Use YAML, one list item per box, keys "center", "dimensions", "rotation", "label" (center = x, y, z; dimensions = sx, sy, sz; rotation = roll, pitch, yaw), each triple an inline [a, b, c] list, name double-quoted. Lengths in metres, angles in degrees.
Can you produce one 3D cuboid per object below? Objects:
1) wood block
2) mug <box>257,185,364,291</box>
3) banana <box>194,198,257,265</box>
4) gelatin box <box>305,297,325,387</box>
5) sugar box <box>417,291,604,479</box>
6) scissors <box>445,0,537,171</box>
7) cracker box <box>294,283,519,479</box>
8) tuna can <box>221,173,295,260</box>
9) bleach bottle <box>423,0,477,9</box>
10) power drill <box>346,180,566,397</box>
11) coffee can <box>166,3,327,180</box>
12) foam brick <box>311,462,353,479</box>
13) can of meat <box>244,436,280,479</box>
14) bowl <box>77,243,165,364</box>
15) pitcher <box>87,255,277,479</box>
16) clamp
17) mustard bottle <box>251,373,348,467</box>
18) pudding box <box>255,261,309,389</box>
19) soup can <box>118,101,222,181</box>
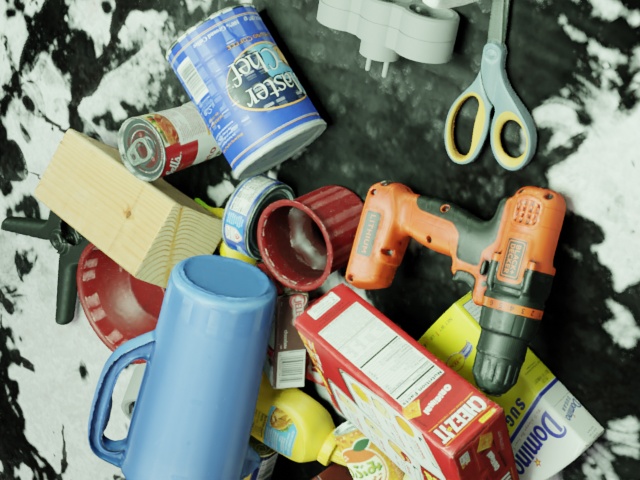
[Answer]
- center: [-0.212, -0.033, 1.175]
  dimensions: [0.206, 0.090, 0.091]
  rotation: [33, 96, 37]
  label: "wood block"
- center: [-0.007, 0.001, 1.067]
  dimensions: [0.093, 0.081, 0.117]
  rotation: [47, 131, 14]
  label: "mug"
- center: [-0.093, 0.047, 1.192]
  dimensions: [0.070, 0.037, 0.198]
  rotation: [8, 113, 55]
  label: "banana"
- center: [0.013, 0.115, 1.133]
  dimensions: [0.073, 0.030, 0.089]
  rotation: [21, 119, 33]
  label: "gelatin box"
- center: [0.170, 0.143, 1.004]
  dimensions: [0.176, 0.048, 0.093]
  rotation: [49, 131, 14]
  label: "sugar box"
- center: [0.163, -0.144, 0.910]
  dimensions: [0.096, 0.016, 0.202]
  rotation: [35, 127, 24]
  label: "scissors"
- center: [0.084, 0.155, 0.992]
  dimensions: [0.214, 0.072, 0.164]
  rotation: [37, 160, 38]
  label: "cracker box"
- center: [-0.062, -0.024, 1.100]
  dimensions: [0.034, 0.085, 0.086]
  rotation: [24, 122, 28]
  label: "tuna can"
- center: [0.034, -0.279, 0.898]
  dimensions: [0.251, 0.102, 0.068]
  rotation: [36, 126, 27]
  label: "bleach bottle"
- center: [0.117, 0.030, 0.959]
  dimensions: [0.188, 0.057, 0.184]
  rotation: [16, 90, 34]
  label: "power drill"
- center: [-0.072, -0.145, 1.046]
  dimensions: [0.103, 0.102, 0.140]
  rotation: [-35, 84, 43]
  label: "coffee can"
- center: [0.022, 0.291, 1.184]
  dimensions: [0.078, 0.052, 0.051]
  rotation: [53, 132, 11]
  label: "foam brick"
- center: [-0.095, 0.242, 1.258]
  dimensions: [0.102, 0.057, 0.084]
  rotation: [36, 129, 24]
  label: "can of meat"
- center: [-0.219, 0.066, 1.288]
  dimensions: [0.162, 0.055, 0.162]
  rotation: [16, 118, 34]
  label: "bowl"
- center: [-0.131, 0.141, 1.088]
  dimensions: [0.145, 0.149, 0.243]
  rotation: [27, 116, 26]
  label: "pitcher"
- center: [-0.330, -0.006, 1.362]
  dimensions: [0.164, 0.036, 0.210]
  rotation: [52, 130, 10]
  label: "clamp"
- center: [-0.046, 0.194, 1.184]
  dimensions: [0.192, 0.058, 0.096]
  rotation: [29, 138, 16]
  label: "mustard bottle"
- center: [-0.043, 0.089, 1.135]
  dimensions: [0.090, 0.039, 0.113]
  rotation: [-128, 38, -61]
  label: "pudding box"
- center: [-0.153, -0.108, 1.128]
  dimensions: [0.069, 0.102, 0.068]
  rotation: [16, 118, 34]
  label: "soup can"
